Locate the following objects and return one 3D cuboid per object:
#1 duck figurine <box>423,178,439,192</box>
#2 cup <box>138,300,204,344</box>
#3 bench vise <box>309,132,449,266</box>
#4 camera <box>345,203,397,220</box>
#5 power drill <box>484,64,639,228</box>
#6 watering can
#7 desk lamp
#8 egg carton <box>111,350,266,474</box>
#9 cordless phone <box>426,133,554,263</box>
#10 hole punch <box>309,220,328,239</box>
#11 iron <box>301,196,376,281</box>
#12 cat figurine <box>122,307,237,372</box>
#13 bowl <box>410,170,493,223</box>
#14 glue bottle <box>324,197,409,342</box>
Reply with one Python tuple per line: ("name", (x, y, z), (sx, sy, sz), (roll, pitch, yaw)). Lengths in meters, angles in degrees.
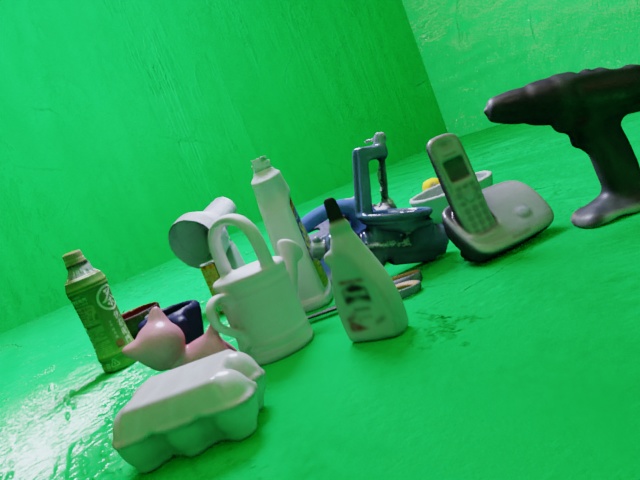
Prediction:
("duck figurine", (0.247, -0.091, 1.235), (0.078, 0.086, 0.104), (-28, 10, -35))
("cup", (-0.195, 0.144, 0.814), (0.092, 0.095, 0.117), (-26, 9, -27))
("bench vise", (0.079, -0.043, 0.882), (0.208, 0.220, 0.121), (-25, 9, -22))
("camera", (0.113, -0.045, 1.231), (0.142, 0.101, 0.137), (-17, 9, 29))
("power drill", (0.357, -0.129, 0.766), (0.229, 0.208, 0.075), (-21, 8, 3))
("watering can", (-0.086, 0.055, 0.763), (0.100, 0.194, 0.173), (-19, 9, 20))
("desk lamp", (-0.210, 0.020, 1.243), (0.117, 0.213, 0.204), (-18, 9, 26))
("egg carton", (-0.127, 0.168, 0.575), (0.150, 0.069, 0.107), (-21, 8, 4))
("cordless phone", (0.234, -0.074, 0.811), (0.148, 0.185, 0.094), (-24, 9, -19))
("hole punch", (-0.011, -0.001, 1.302), (0.109, 0.091, 0.101), (-23, 8, -10))
("iron", (0.010, 0.004, 1.037), (0.258, 0.141, 0.118), (-24, 9, -14))
("cat figurine", (-0.180, 0.137, 0.739), (0.128, 0.118, 0.067), (-23, 8, -7))
("bowl", (0.263, -0.072, 1.112), (0.167, 0.075, 0.167), (-21, 8, 4))
("glue bottle", (0.039, 0.032, 0.660), (0.078, 0.173, 0.037), (-16, 10, 33))
